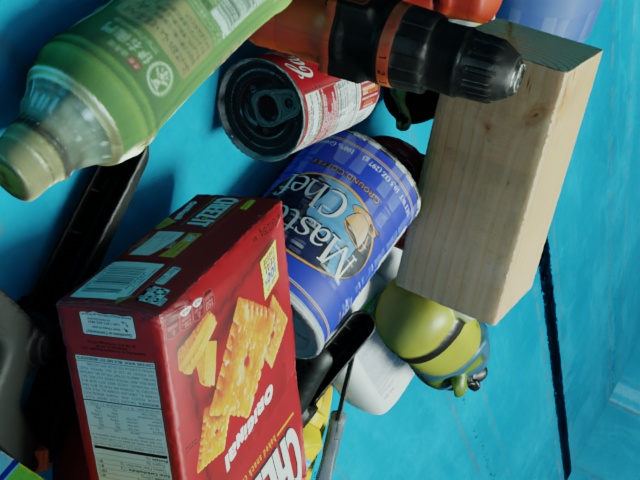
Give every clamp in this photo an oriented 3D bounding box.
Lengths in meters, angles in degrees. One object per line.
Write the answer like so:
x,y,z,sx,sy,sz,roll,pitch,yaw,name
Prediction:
-0.015,0.127,0.865,0.120,0.039,0.172,-22,151,-56,clamp
-0.154,0.042,0.603,0.164,0.036,0.210,-40,147,-45,clamp

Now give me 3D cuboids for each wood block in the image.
0.134,-0.053,0.819,0.090,0.090,0.206,-32,139,-53,wood block

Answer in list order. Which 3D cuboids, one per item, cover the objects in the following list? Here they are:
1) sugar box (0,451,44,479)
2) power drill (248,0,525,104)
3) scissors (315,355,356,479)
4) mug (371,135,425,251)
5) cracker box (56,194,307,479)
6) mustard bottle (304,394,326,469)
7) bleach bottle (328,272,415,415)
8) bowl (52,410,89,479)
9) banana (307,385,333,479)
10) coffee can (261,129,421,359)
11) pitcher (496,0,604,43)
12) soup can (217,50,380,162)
-0.142,0.164,0.572,0.048,0.176,0.093,-50,152,-25,sugar box
0.062,-0.152,0.703,0.187,0.184,0.057,-45,150,-55,power drill
0.011,0.185,0.961,0.202,0.016,0.096,99,4,-55,scissors
0.064,-0.044,0.899,0.093,0.082,0.117,-54,153,-23,mug
-0.071,0.099,0.654,0.164,0.072,0.214,-47,137,-58,cracker box
-0.047,0.213,0.941,0.191,0.058,0.096,-61,159,-8,mustard bottle
0.032,0.066,0.963,0.102,0.068,0.250,-57,152,-20,bleach bottle
-0.126,0.145,0.699,0.162,0.055,0.162,4,90,-69,bowl
-0.026,0.229,1.029,0.069,0.037,0.198,-61,166,-63,banana
-0.005,0.001,0.779,0.140,0.103,0.103,-53,152,-25,coffee can
0.209,-0.291,0.912,0.149,0.145,0.243,-5,126,-23,pitcher
-0.012,-0.098,0.719,0.102,0.069,0.068,-31,138,-51,soup can
